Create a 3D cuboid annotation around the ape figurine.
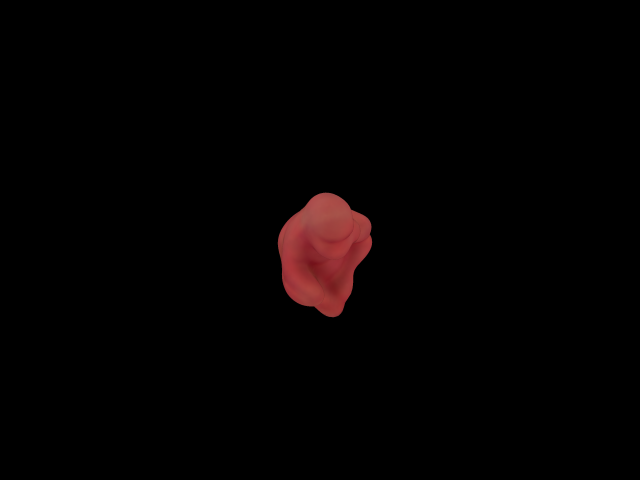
[{"bbox_3d":[0.004,0.001,0.400,0.078,0.092,0.076,-29,66,-14],"label":"ape figurine"}]
